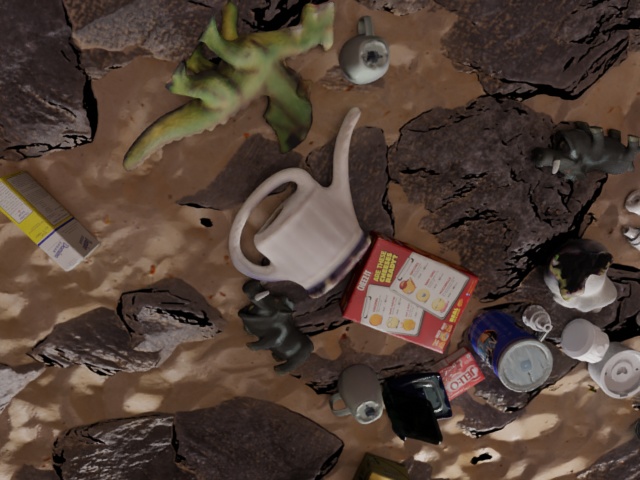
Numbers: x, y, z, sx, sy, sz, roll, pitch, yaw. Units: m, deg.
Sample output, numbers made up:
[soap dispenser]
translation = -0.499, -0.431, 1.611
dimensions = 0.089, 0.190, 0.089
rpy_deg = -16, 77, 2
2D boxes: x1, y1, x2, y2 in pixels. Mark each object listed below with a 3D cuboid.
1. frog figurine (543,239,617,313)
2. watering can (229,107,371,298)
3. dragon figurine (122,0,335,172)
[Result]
[frog figurine]
translation = 0.519, 0.073, 1.014
dimensions = 0.158, 0.124, 0.137
rpy_deg = 26, 91, -49
[watering can]
translation = 0.003, -0.045, 0.902
dimensions = 0.346, 0.105, 0.222
rpy_deg = -45, 105, 5
[dragon figurine]
translation = -0.118, -0.233, 0.853
dimensions = 0.241, 0.124, 0.408
rpy_deg = 32, 98, -21
